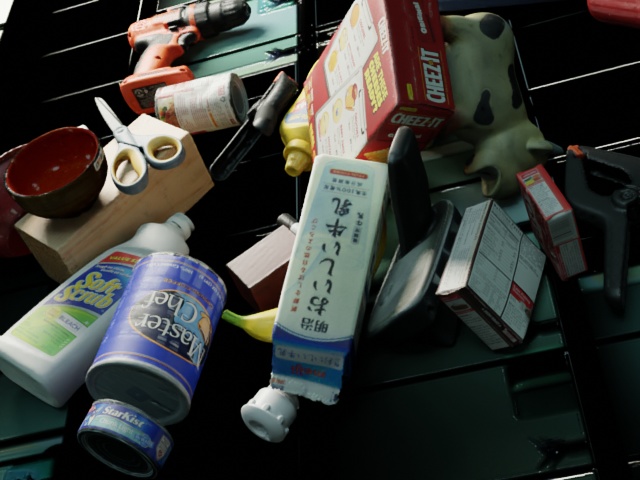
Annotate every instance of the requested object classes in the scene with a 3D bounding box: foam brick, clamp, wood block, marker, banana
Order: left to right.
[{"bbox_3d":[-0.234,-0.040,1.234,0.091,0.090,0.205,24,59,39],"label":"wood block"},{"bbox_3d":[-0.075,-0.141,1.290,0.120,0.039,0.171,-35,16,34],"label":"clamp"},{"bbox_3d":[-0.047,0.033,1.105,0.078,0.053,0.051,-35,43,-13],"label":"foam brick"},{"bbox_3d":[-0.008,0.001,1.144,0.020,0.020,0.121,-39,45,-17],"label":"marker"},{"bbox_3d":[0.002,0.049,1.065,0.197,0.037,0.069,-32,85,-17],"label":"banana"},{"bbox_3d":[0.292,-0.024,1.024,0.164,0.036,0.210,-31,43,-11],"label":"clamp"}]

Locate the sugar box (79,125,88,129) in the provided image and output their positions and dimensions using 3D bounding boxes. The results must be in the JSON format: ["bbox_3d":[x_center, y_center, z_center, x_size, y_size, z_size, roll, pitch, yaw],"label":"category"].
[{"bbox_3d":[-0.364,-0.077,1.362,0.176,0.048,0.093,-27,42,-2],"label":"sugar box"}]

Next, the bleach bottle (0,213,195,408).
[{"bbox_3d":[-0.232,0.059,1.151,0.103,0.068,0.250,25,58,28],"label":"bleach bottle"}]

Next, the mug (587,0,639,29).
[{"bbox_3d":[0.370,-0.287,1.229,0.117,0.093,0.082,-14,26,-38],"label":"mug"}]

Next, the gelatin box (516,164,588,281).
[{"bbox_3d":[0.219,-0.016,1.009,0.030,0.089,0.073,-24,42,3],"label":"gelatin box"}]

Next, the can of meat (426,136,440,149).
[{"bbox_3d":[0.113,-0.159,1.227,0.102,0.057,0.083,25,63,40],"label":"can of meat"}]

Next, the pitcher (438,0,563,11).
[{"bbox_3d":[0.221,-0.345,1.318,0.243,0.144,0.149,3,81,22],"label":"pitcher"}]

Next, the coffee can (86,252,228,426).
[{"bbox_3d":[-0.158,0.097,1.052,0.103,0.103,0.140,-3,46,21],"label":"coffee can"}]

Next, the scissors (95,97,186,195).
[{"bbox_3d":[-0.208,-0.124,1.228,0.096,0.016,0.202,-19,43,1],"label":"scissors"}]

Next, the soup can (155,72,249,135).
[{"bbox_3d":[-0.148,-0.168,1.343,0.102,0.068,0.068,-10,44,14],"label":"soup can"}]

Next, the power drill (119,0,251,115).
[{"bbox_3d":[-0.189,-0.257,1.461,0.185,0.057,0.187,-12,40,18],"label":"power drill"}]

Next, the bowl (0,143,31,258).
[{"bbox_3d":[-0.347,-0.034,1.249,0.055,0.162,0.162,39,67,18],"label":"bowl"}]

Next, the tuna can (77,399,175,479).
[{"bbox_3d":[-0.180,0.185,0.985,0.086,0.086,0.033,6,51,28],"label":"tuna can"}]

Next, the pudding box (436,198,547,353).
[{"bbox_3d":[0.160,0.032,0.983,0.039,0.090,0.113,-24,32,43],"label":"pudding box"}]

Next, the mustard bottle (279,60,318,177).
[{"bbox_3d":[0.005,-0.147,1.260,0.096,0.058,0.191,1,48,33],"label":"mustard bottle"}]

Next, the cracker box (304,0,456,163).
[{"bbox_3d":[0.056,-0.147,1.099,0.072,0.214,0.164,5,63,-21],"label":"cracker box"}]
